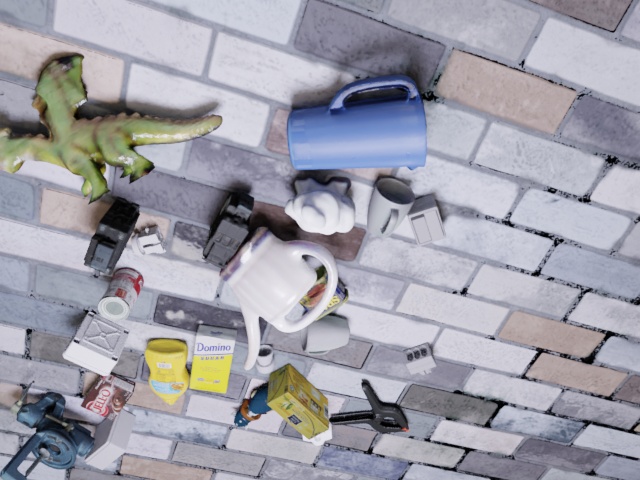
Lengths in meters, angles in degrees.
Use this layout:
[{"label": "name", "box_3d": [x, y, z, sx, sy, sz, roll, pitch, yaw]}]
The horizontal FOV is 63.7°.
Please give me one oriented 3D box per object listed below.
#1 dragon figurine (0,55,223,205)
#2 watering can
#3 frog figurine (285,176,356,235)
[{"label": "dragon figurine", "box_3d": [-0.404, -0.210, 0.920, 0.409, 0.124, 0.240, -29, 109, 5]}, {"label": "watering can", "box_3d": [-0.119, 0.116, 1.076, 0.224, 0.105, 0.343, 43, 112, -2]}, {"label": "frog figurine", "box_3d": [0.003, -0.049, 0.979, 0.137, 0.163, 0.120, 19, 120, -12]}]
